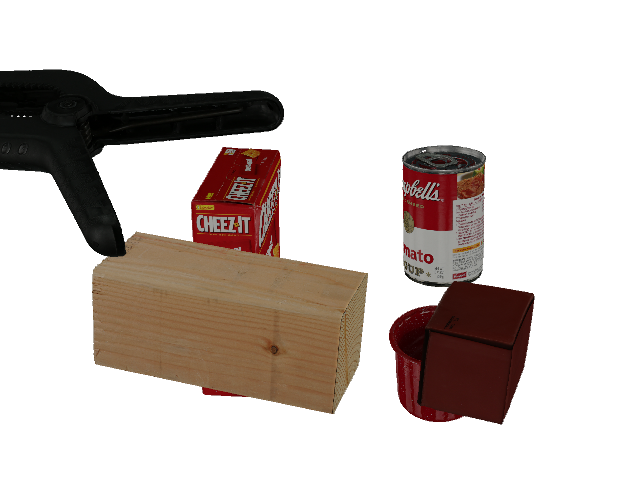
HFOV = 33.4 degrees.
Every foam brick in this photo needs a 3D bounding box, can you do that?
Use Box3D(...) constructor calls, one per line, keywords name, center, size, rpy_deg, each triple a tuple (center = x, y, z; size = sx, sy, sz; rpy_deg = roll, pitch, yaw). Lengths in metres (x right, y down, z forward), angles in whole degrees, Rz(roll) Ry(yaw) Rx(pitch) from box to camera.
Box3D(name="foam brick", center=(0.093, 0.064, 0.637), size=(0.053, 0.051, 0.078), rpy_deg=(10, 23, 18))

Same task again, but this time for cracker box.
Box3D(name="cracker box", center=(-0.081, 0.030, 1.106), size=(0.072, 0.214, 0.164), rpy_deg=(3, 24, 5))

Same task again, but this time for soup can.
Box3D(name="soup can", center=(0.102, -0.021, 0.883), size=(0.068, 0.102, 0.068), rpy_deg=(-2, 22, 1))

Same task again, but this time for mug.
Box3D(name="mug", center=(0.119, 0.117, 1.057), size=(0.093, 0.081, 0.117), rpy_deg=(7, 36, 18))

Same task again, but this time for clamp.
Box3D(name="clamp", center=(-0.138, -0.069, 0.642), size=(0.210, 0.036, 0.164), rpy_deg=(23, 42, 31))

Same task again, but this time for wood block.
Box3D(name="wood block", center=(-0.074, 0.065, 0.879), size=(0.206, 0.091, 0.090), rpy_deg=(10, 25, 13))
